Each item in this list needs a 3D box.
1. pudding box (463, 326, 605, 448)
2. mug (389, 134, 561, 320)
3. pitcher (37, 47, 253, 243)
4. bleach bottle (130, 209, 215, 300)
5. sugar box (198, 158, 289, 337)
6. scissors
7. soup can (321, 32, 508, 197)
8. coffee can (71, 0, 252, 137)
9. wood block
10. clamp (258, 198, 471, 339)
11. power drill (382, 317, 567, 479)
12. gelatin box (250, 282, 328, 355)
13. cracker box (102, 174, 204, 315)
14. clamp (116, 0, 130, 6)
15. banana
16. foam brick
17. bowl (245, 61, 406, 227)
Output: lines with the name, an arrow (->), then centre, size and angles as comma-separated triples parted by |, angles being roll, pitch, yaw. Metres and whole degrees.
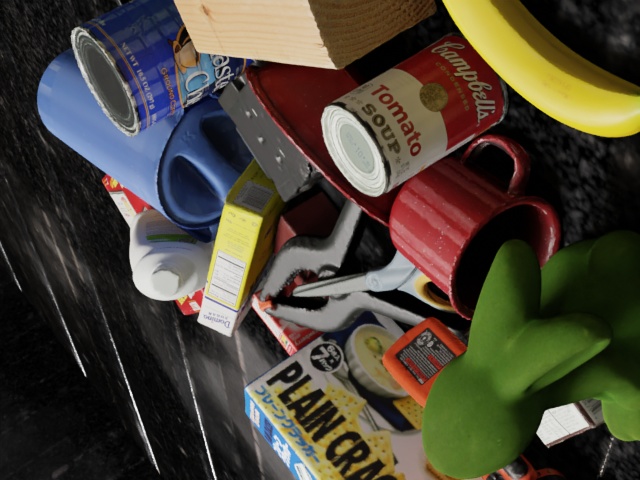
pudding box -> 0.163, 0.092, 0.788 | 0.113, 0.039, 0.090 | 55, 161, 11
mug -> 0.104, -0.016, 0.716 | 0.082, 0.093, 0.117 | 42, 124, 45
pitcher -> -0.178, -0.106, 1.083 | 0.243, 0.149, 0.144 | 29, -173, 39
bleach bottle -> -0.164, 0.018, 1.141 | 0.251, 0.102, 0.068 | -107, 13, -78
sugar box -> -0.070, 0.005, 1.040 | 0.048, 0.093, 0.176 | 23, 136, 9
scissors -> 0.051, 0.015, 0.861 | 0.202, 0.016, 0.096 | 7, 117, 35
soup can -> 0.060, -0.080, 0.683 | 0.069, 0.102, 0.068 | 47, 157, 27
coffee can -> -0.126, -0.166, 0.918 | 0.103, 0.140, 0.103 | 46, 157, 27
wood block -> -0.025, -0.183, 0.744 | 0.206, 0.090, 0.091 | 21, 140, 57
clamp -> 0.018, 0.021, 0.924 | 0.210, 0.036, 0.164 | -12, 107, 42
power drill -> 0.135, 0.158, 0.832 | 0.187, 0.057, 0.185 | 53, 174, -31
gelatin box -> -0.012, 0.064, 1.061 | 0.073, 0.089, 0.030 | 52, 156, 15
cracker box -> -0.183, -0.015, 1.354 | 0.213, 0.072, 0.164 | 58, 160, -5
clamp -> -0.171, -0.208, 1.102 | 0.120, 0.039, 0.171 | 48, 164, 29
banana -> 0.120, -0.115, 0.600 | 0.198, 0.037, 0.070 | 45, 140, 27
foam brick -> -0.007, 0.001, 1.013 | 0.051, 0.053, 0.078 | 51, 157, 17
bowl -> 0.022, -0.085, 0.767 | 0.162, 0.055, 0.162 | 43, -166, -13
